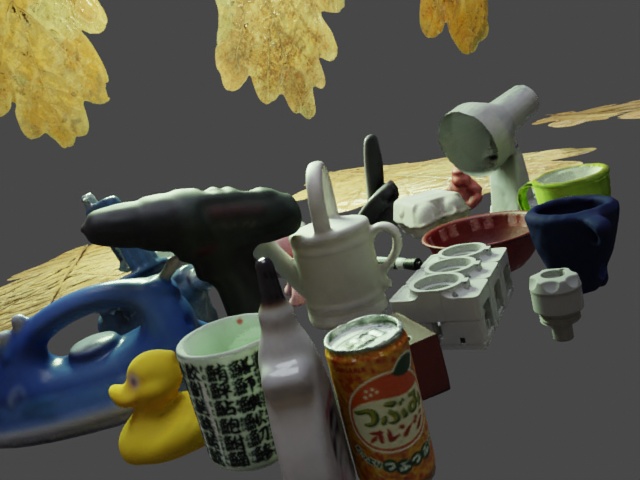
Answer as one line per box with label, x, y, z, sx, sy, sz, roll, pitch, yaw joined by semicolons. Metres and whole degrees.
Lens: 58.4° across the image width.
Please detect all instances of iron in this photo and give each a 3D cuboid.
iron;-0.240;0.114;0.594;0.258;0.141;0.118;-16;12;-9

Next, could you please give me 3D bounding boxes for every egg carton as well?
egg carton;0.191;-0.044;1.003;0.107;0.069;0.150;-16;12;-10

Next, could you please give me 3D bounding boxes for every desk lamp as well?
desk lamp;0.314;-0.144;0.968;0.204;0.214;0.117;-21;14;-29

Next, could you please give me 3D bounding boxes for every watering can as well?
watering can;0.006;0.003;0.691;0.173;0.194;0.100;-16;12;-8

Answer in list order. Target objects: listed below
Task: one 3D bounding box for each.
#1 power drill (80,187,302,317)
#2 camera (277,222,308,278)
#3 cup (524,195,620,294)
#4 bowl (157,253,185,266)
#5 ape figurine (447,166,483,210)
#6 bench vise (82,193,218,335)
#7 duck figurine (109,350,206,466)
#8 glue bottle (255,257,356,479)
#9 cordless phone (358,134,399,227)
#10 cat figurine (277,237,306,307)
power drill;-0.115;0.040;0.628;0.230;0.208;0.075;-21;14;-29
camera;-0.070;0.003;1.013;0.142;0.101;0.137;-9;13;22
cup;0.271;0.010;0.590;0.091;0.095;0.117;-14;12;1
bowl;-0.243;0.045;1.084;0.167;0.075;0.167;-14;12;3
ape figurine;0.277;-0.103;1.120;0.077;0.092;0.076;-6;14;33
bench vise;-0.232;0.032;0.773;0.207;0.220;0.121;-12;12;11
duck figurine;-0.131;0.136;0.499;0.104;0.086;0.077;-16;12;-8
glue bottle;-0.013;0.093;0.345;0.037;0.173;0.078;-13;12;4
cordless phone;0.101;-0.113;1.144;0.094;0.185;0.148;-10;13;18
cat figurine;-0.033;0.023;0.831;0.067;0.118;0.127;-16;12;-10
